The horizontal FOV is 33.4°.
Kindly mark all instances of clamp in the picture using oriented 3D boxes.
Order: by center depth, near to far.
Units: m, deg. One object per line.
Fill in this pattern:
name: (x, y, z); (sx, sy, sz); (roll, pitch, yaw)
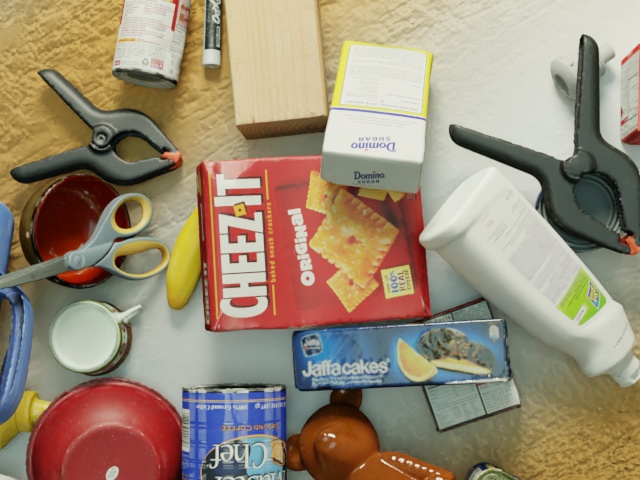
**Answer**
clamp: (0.234, -0.070, 1.026); (0.164, 0.036, 0.210); (-27, 89, 5)
clamp: (-0.228, -0.092, 1.084); (0.171, 0.039, 0.120); (22, 89, 4)

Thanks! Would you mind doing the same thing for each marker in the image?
marker: (-0.110, -0.239, 1.100); (0.020, 0.020, 0.121); (1, 86, 3)

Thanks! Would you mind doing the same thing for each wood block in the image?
wood block: (-0.044, -0.211, 1.060); (0.091, 0.090, 0.206); (-5, 86, 3)

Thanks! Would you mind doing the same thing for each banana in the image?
banana: (-0.094, -0.017, 1.073); (0.198, 0.037, 0.069); (-42, 84, -1)

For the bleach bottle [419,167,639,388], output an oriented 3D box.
bleach bottle: (0.214, 0.051, 1.019); (0.251, 0.068, 0.102); (46, 61, -9)

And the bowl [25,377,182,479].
bowl: (-0.202, 0.217, 1.030); (0.162, 0.055, 0.162); (-1, 93, -12)

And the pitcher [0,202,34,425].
pitcher: (-0.353, 0.072, 1.001); (0.149, 0.145, 0.243); (20, 59, -26)

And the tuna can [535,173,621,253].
tuna can: (0.258, -0.030, 1.059); (0.086, 0.034, 0.086); (0, 86, 3)

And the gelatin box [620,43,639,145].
gelatin box: (0.317, -0.142, 1.045); (0.030, 0.073, 0.089); (1, 86, 3)

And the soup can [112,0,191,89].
soup can: (-0.169, -0.210, 1.076); (0.068, 0.068, 0.102); (9, 86, 3)

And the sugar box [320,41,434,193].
sugar box: (0.056, -0.120, 1.021); (0.093, 0.048, 0.176); (8, 47, 4)

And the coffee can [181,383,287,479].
coffee can: (-0.082, 0.210, 1.022); (0.103, 0.103, 0.140); (-1, 85, 2)

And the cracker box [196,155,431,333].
cracker box: (-0.007, 0.001, 1.028); (0.213, 0.072, 0.164); (-3, 87, -11)

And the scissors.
scissors: (-0.229, 0.000, 1.021); (0.201, 0.016, 0.096); (2, 86, -42)

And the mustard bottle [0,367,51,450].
mustard bottle: (-0.358, 0.168, 1.060); (0.191, 0.058, 0.096); (2, 80, 2)

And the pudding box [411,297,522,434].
pudding box: (0.139, 0.123, 1.051); (0.090, 0.039, 0.113); (-19, 82, 4)

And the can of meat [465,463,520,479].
can of meat: (0.184, 0.255, 1.015); (0.102, 0.084, 0.057); (28, 87, 4)
